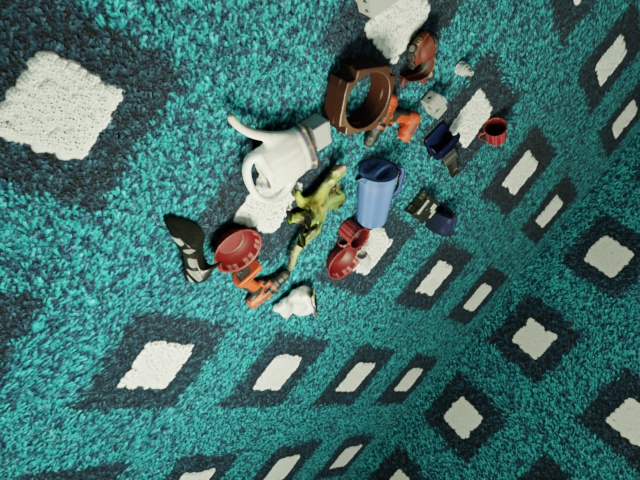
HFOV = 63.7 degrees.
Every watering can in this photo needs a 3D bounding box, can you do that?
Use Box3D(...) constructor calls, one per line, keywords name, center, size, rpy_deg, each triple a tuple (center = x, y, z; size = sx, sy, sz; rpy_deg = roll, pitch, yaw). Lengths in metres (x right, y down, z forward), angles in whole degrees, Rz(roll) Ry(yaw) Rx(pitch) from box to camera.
Box3D(name="watering can", center=(-0.120, -0.242, 1.400), size=(0.226, 0.105, 0.339), rpy_deg=(-35, 143, -17))

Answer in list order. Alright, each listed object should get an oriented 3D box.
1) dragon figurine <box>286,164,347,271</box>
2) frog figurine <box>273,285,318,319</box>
Box3D(name="dragon figurine", center=(0.005, -0.085, 1.693), size=(0.246, 0.124, 0.400), rpy_deg=(-28, 148, -37))
Box3D(name="frog figurine", center=(-0.093, 0.233, 1.906), size=(0.159, 0.125, 0.134), rpy_deg=(-5, 149, 5))
